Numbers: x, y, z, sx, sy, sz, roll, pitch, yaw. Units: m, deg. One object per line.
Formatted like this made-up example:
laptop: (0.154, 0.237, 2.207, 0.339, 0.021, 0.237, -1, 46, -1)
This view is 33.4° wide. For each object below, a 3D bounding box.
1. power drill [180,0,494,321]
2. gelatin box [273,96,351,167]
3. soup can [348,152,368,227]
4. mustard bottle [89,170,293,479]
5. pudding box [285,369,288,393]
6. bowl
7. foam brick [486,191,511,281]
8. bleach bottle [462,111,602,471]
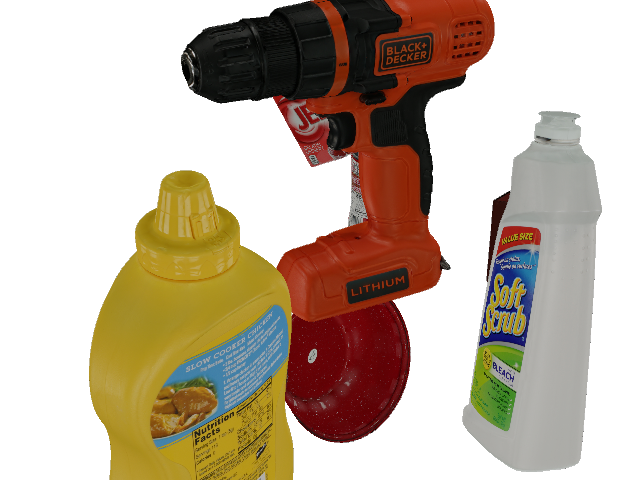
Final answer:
power drill: (0.011, -0.048, 0.613, 0.184, 0.188, 0.057, -13, 34, -22)
gelatin box: (0.014, -0.102, 0.824, 0.089, 0.073, 0.030, -12, 28, 36)
soup can: (0.067, -0.059, 1.256, 0.068, 0.102, 0.068, 2, 28, -1)
mustard bottle: (-0.053, 0.058, 0.454, 0.058, 0.192, 0.096, 28, 41, 34)
pudding box: (-0.091, 0.123, 0.869, 0.113, 0.039, 0.090, 10, 19, 10)
bowl: (0.008, 0.116, 1.050, 0.162, 0.162, 0.055, 0, -13, 40)
foam brick: (0.182, 0.000, 0.952, 0.053, 0.078, 0.051, 8, 16, 24)
bleach bottle: (0.155, 0.032, 0.768, 0.068, 0.251, 0.103, -2, 16, -17)
